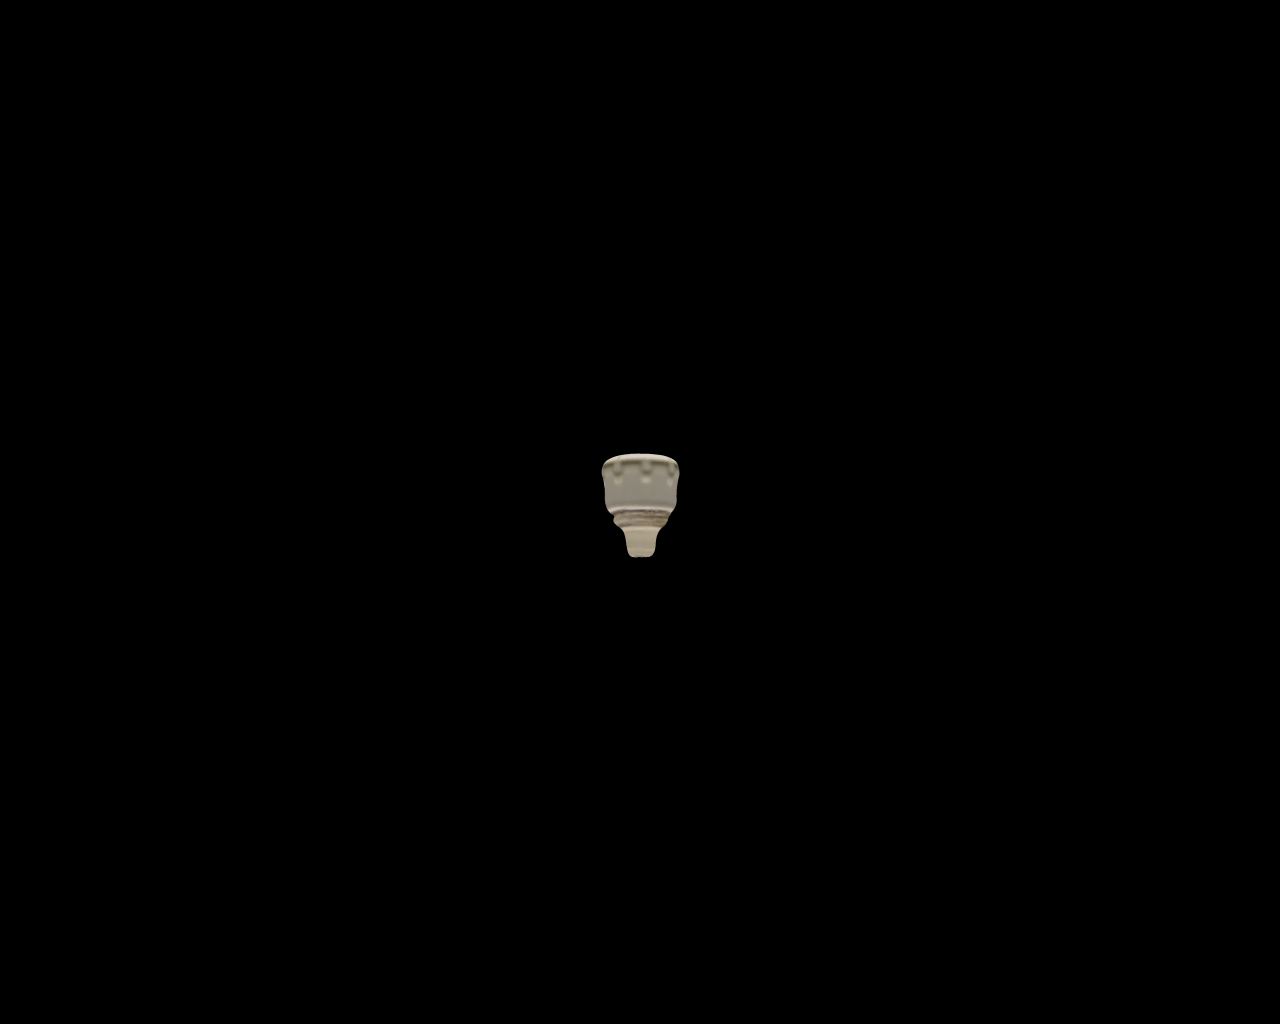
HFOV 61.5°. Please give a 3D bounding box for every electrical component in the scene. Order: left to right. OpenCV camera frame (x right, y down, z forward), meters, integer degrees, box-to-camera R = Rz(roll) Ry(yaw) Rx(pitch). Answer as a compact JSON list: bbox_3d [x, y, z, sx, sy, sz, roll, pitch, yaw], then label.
[{"bbox_3d":[0.001,-0.003,0.650,0.048,0.062,0.048,0,-6,0],"label":"electrical component"}]
